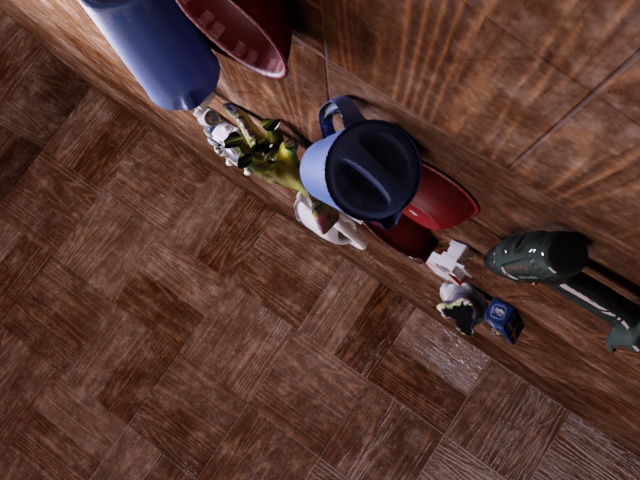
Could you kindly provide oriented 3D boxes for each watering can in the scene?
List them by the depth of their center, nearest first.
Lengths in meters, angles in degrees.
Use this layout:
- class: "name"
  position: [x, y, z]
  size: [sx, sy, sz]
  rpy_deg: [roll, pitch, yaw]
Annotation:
- class: "watering can"
  position: [0.004, -0.074, 1.474]
  size: [0.343, 0.104, 0.227]
  rpy_deg: [37, 176, -41]

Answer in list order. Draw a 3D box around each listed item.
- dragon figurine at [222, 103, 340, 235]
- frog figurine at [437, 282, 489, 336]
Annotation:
- class: "dragon figurine"
  position: [-0.074, -0.151, 1.096]
  size: [0.239, 0.122, 0.418]
  rpy_deg: [44, -172, -41]
- class: "frog figurine"
  position: [0.384, 0.157, 1.374]
  size: [0.138, 0.120, 0.162]
  rpy_deg: [25, -151, 9]
